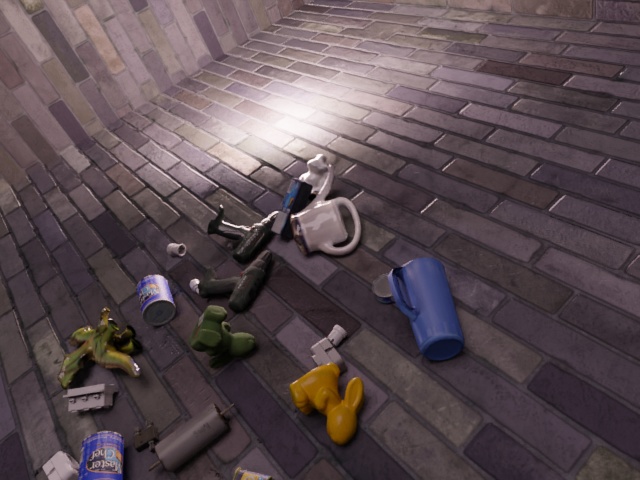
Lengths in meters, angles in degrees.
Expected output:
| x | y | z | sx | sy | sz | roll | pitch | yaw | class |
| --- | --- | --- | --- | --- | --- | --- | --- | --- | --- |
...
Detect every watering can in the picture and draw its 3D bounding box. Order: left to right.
| x | y | z | sx | sy | sz | roll | pitch | yaw | class |
| --- | --- | --- | --- | --- | --- | --- | --- | --- | --- |
| 0.005 | -0.086 | 1.703 | 0.224 | 0.355 | 0.102 | -20 | 146 | 2 | watering can |

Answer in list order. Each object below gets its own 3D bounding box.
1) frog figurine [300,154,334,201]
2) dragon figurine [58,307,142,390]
| x | y | z | sx | sy | sz | roll | pitch | yaw | class |
| --- | --- | --- | --- | --- | --- | --- | --- | --- | --- |
| -0.012 | -0.223 | 1.853 | 0.121 | 0.137 | 0.162 | 29 | 67 | -41 | frog figurine |
| -0.684 | 0.361 | 1.570 | 0.244 | 0.416 | 0.120 | -42 | 126 | -6 | dragon figurine |
